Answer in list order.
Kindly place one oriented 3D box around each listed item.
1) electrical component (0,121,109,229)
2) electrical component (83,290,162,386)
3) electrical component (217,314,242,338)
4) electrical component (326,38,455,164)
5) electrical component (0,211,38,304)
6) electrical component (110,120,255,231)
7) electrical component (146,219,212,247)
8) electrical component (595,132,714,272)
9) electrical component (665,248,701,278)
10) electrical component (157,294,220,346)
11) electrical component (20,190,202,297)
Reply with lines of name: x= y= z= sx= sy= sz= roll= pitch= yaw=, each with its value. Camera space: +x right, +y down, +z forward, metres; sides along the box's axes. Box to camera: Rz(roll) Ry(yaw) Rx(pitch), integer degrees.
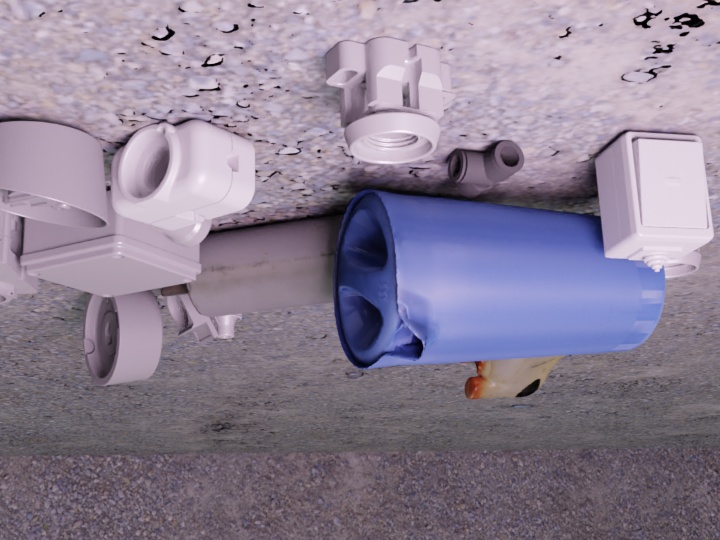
electrical component: x=-0.223 y=-0.061 z=0.739 sx=0.099 sy=0.064 sz=0.099 roll=-2 pitch=165 yaw=-1
electrical component: x=-0.244 y=0.066 z=1.129 sx=0.060 sy=0.108 sz=0.108 roll=1 pitch=166 yaw=-34
electrical component: x=-0.140 y=0.039 z=1.118 sx=0.048 sy=0.062 sz=0.048 roll=-2 pitch=165 yaw=-1
electrical component: x=0.019 y=-0.099 z=0.644 sx=0.078 sy=0.057 sz=0.058 roll=7 pitch=162 yaw=-29
electrical component: x=-0.328 y=-0.019 z=0.885 sx=0.089 sy=0.061 sz=0.150 roll=-2 pitch=165 yaw=-1
electrical component: x=-0.128 y=-0.066 z=0.751 sx=0.095 sy=0.053 sz=0.059 roll=-13 pitch=161 yaw=36
electrical component: x=-0.148 y=-0.044 z=0.860 sx=0.040 sy=0.040 sz=0.046 roll=-12 pitch=157 yaw=31
electrical component: x=0.214 y=-0.048 z=0.778 sx=0.062 sy=0.096 sz=0.061 roll=2 pitch=164 yaw=-13
electrical component: x=0.266 y=-0.026 z=0.937 sx=0.078 sy=0.057 sz=0.058 roll=-12 pitch=162 yaw=33
electrical component: x=-0.157 y=0.029 z=1.061 sx=0.064 sy=0.081 sz=0.042 roll=-27 pitch=180 yaw=-32
electrical component: x=-0.207 y=-0.021 z=0.902 sx=0.109 sy=0.056 sz=0.109 roll=-10 pitch=163 yaw=27
